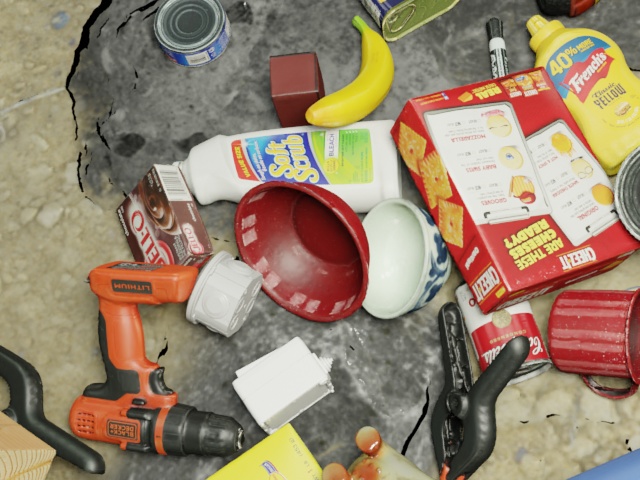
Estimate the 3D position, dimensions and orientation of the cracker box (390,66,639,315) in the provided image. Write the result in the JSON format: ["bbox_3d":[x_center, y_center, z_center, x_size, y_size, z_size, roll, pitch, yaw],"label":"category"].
[{"bbox_3d":[0.188,-0.052,1.041,0.164,0.072,0.214,-17,70,-23],"label":"cracker box"}]

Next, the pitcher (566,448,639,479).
[{"bbox_3d":[0.272,0.254,0.905,0.242,0.145,0.149,-13,67,-21],"label":"pitcher"}]

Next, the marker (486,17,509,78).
[{"bbox_3d":[0.197,-0.190,1.171,0.020,0.020,0.121,-6,70,5],"label":"marker"}]

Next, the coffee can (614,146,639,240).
[{"bbox_3d":[0.357,-0.047,1.016,0.103,0.140,0.103,4,97,39],"label":"coffee can"}]

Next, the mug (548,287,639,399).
[{"bbox_3d":[0.272,0.099,1.019,0.082,0.117,0.093,0,27,35],"label":"mug"}]

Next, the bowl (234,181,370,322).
[{"bbox_3d":[-0.007,0.001,1.077,0.162,0.162,0.055,32,45,17],"label":"bowl"}]

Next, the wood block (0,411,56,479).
[{"bbox_3d":[-0.370,0.194,1.032,0.206,0.090,0.090,25,93,29],"label":"wood block"}]

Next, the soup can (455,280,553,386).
[{"bbox_3d":[0.179,0.086,1.047,0.068,0.068,0.102,-17,68,1],"label":"soup can"}]

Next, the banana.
[{"bbox_3d":[0.040,-0.169,1.142,0.069,0.037,0.197,22,43,0],"label":"banana"}]

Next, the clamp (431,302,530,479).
[{"bbox_3d":[0.137,0.145,1.018,0.039,0.120,0.171,8,108,-27],"label":"clamp"}]

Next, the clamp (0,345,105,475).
[{"bbox_3d":[-0.314,0.198,1.076,0.165,0.036,0.210,-44,61,13],"label":"clamp"}]

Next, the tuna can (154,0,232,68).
[{"bbox_3d":[-0.147,-0.244,1.227,0.086,0.033,0.086,-3,70,7],"label":"tuna can"}]

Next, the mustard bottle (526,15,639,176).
[{"bbox_3d":[0.284,-0.167,1.130,0.096,0.058,0.192,-35,69,0],"label":"mustard bottle"}]

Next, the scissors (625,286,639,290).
[{"bbox_3d":[0.361,0.039,1.068,0.096,0.016,0.201,30,76,16],"label":"scissors"}]

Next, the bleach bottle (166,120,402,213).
[{"bbox_3d":[-0.041,-0.069,1.135,0.251,0.068,0.102,-4,67,8],"label":"bleach bottle"}]

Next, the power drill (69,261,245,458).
[{"bbox_3d":[-0.159,0.118,1.044,0.184,0.057,0.188,4,98,15],"label":"power drill"}]

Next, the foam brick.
[{"bbox_3d":[-0.023,-0.162,1.158,0.051,0.078,0.053,-6,68,6],"label":"foam brick"}]

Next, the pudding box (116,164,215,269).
[{"bbox_3d":[-0.163,-0.009,1.116,0.090,0.039,0.113,-42,60,39],"label":"pudding box"}]

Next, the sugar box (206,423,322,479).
[{"bbox_3d":[-0.075,0.265,1.027,0.176,0.048,0.093,-34,70,-7],"label":"sugar box"}]

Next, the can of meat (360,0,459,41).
[{"bbox_3d":[0.093,-0.286,1.200,0.102,0.057,0.084,-31,67,-5],"label":"can of meat"}]
